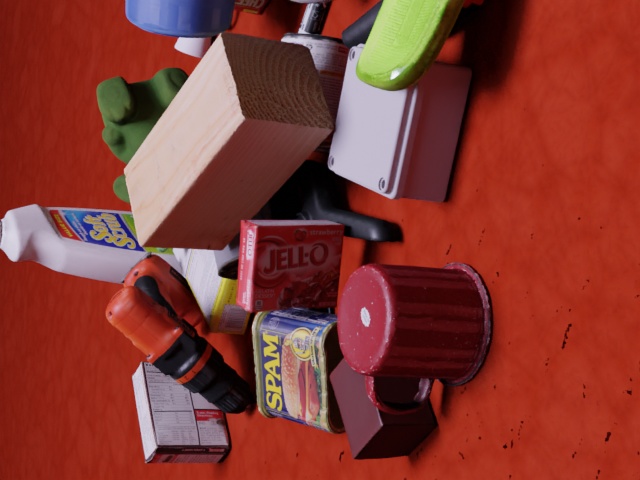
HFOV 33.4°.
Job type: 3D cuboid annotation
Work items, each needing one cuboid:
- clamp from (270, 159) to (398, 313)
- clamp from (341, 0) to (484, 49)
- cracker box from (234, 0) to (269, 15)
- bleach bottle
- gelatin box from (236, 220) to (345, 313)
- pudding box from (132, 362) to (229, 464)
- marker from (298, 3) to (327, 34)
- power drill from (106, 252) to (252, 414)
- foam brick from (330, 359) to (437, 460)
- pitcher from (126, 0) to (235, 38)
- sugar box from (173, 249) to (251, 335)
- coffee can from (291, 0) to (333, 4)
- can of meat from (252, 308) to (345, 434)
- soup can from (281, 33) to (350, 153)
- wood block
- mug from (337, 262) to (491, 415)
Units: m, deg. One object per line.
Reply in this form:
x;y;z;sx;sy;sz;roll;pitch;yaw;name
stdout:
-0.006;0.001;0.984;0.210;0.036;0.165;56;133;46;clamp
0.071;-0.196;0.865;0.172;0.039;0.120;49;127;58;clamp
-0.062;-0.369;1.122;0.214;0.072;0.164;-45;47;52;cracker box
-0.272;0.008;1.269;0.068;0.250;0.102;-62;35;37;bleach bottle
-0.025;0.021;0.893;0.030;0.089;0.073;18;106;56;gelatin box
-0.154;0.190;1.181;0.039;0.089;0.113;-58;38;40;pudding box
0.003;-0.244;1.029;0.020;0.020;0.121;59;136;50;marker
-0.151;0.096;1.158;0.057;0.184;0.188;-44;19;4;power drill
0.049;0.126;0.837;0.053;0.051;0.078;-56;39;42;foam brick
-0.119;-0.322;1.029;0.149;0.145;0.243;-115;30;-62;pitcher
-0.115;0.019;1.186;0.176;0.048;0.093;-121;45;-55;sugar box
-0.004;-0.287;0.912;0.140;0.102;0.103;101;162;-62;coffee can
-0.007;0.109;0.912;0.084;0.057;0.102;8;105;44;can of meat
-0.008;-0.133;0.978;0.069;0.068;0.102;13;97;63;soup can
-0.086;-0.080;0.943;0.206;0.090;0.090;-44;53;45;wood block
0.063;0.071;0.784;0.093;0.081;0.117;28;110;61;mug
